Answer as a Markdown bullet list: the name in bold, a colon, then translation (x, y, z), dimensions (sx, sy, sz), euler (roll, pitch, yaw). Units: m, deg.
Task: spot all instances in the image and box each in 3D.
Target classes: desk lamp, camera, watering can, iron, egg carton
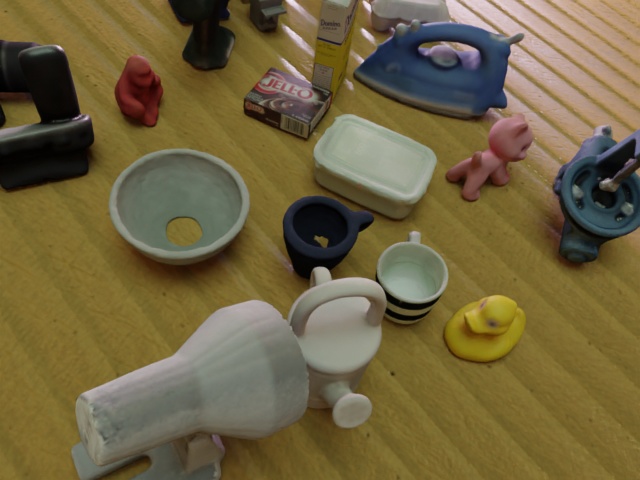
- **desk lamp**: translation (-0.123, 0.161, 0.513), dimensions (0.204, 0.213, 0.117), euler (-23, 63, -24)
- **camera**: translation (-0.447, -0.235, 0.788), dimensions (0.137, 0.101, 0.143), euler (-3, 57, -13)
- **watering can**: translation (0.016, 0.103, 0.591), dimensions (0.101, 0.194, 0.172), euler (-23, 63, -24)
- **iron**: translation (0.193, -0.297, 0.931), dimensions (0.258, 0.141, 0.118), euler (9, 55, -5)
- **egg carton**: translation (0.164, -0.434, 1.062), dimensions (0.150, 0.069, 0.107), euler (3, 56, -9)

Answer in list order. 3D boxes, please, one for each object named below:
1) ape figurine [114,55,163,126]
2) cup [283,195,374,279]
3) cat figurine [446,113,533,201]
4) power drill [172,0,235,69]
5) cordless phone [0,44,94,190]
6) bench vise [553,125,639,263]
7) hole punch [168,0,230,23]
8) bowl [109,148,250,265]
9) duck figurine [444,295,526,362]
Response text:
- **ape figurine**: translation (-0.259, -0.222, 0.821), dimensions (0.076, 0.092, 0.078), euler (35, 57, 13)
- **cup**: translation (0.007, 0.003, 0.718), dimensions (0.118, 0.095, 0.091), euler (-15, 60, -20)
- **cat figurine**: translation (0.262, -0.133, 0.847), dimensions (0.128, 0.118, 0.067), euler (-28, 65, -26)
- **power drill**: translation (-0.169, -0.383, 0.877), dimensions (0.075, 0.208, 0.229), euler (10, 55, -4)
- **cordless phone**: translation (-0.362, -0.159, 0.701), dimensions (0.148, 0.185, 0.094), euler (-21, 62, -23)
- **bench vise**: translation (0.390, -0.101, 0.788), dimensions (0.121, 0.220, 0.207), euler (5, 55, -8)
- **hole punch**: translation (-0.209, -0.441, 0.981), dimensions (0.101, 0.091, 0.108), euler (-18, 61, -22)
- **bowl**: translation (-0.173, -0.030, 0.718), dimensions (0.167, 0.075, 0.167), euler (5, 55, -7)
- **duck figurine**: translation (0.211, 0.098, 0.699), dimensions (0.105, 0.086, 0.077), euler (-11, 59, -18)
